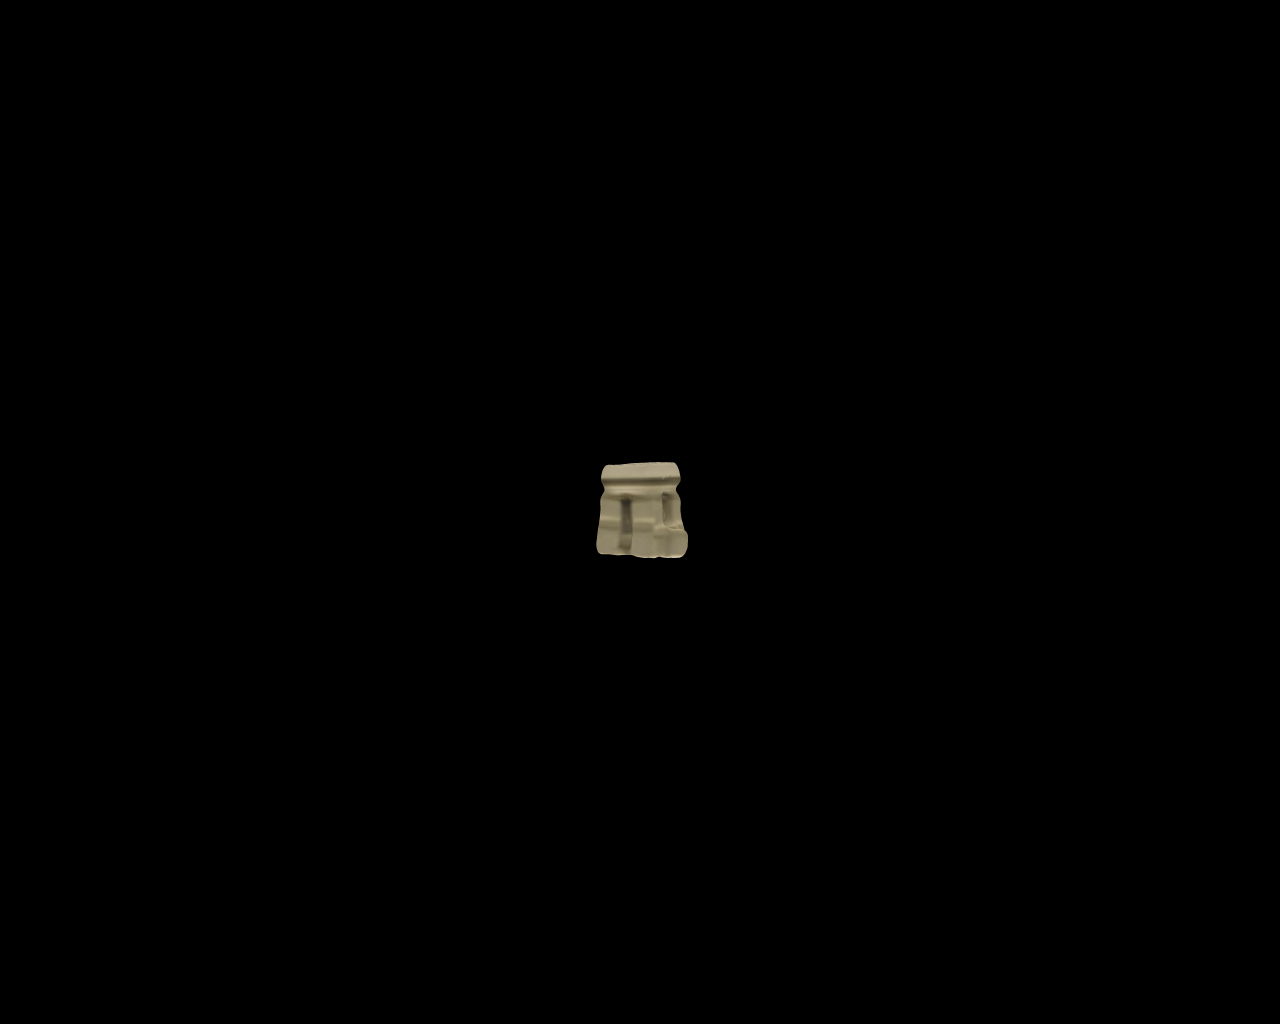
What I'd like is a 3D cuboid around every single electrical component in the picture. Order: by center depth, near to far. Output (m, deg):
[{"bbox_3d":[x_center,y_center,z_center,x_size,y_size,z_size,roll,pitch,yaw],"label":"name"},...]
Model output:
[{"bbox_3d":[0.001,-0.003,0.650,0.066,0.055,0.048,2,4,31],"label":"electrical component"}]
